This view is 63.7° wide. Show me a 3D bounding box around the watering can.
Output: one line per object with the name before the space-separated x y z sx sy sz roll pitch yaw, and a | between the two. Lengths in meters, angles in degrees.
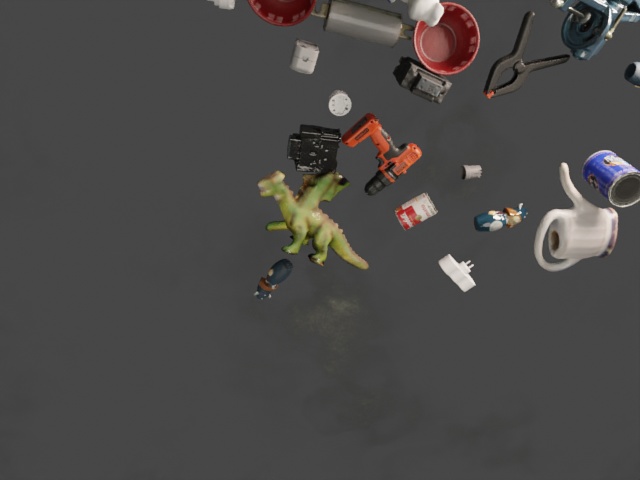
watering can | 0.731 -0.055 1.454 0.224 0.106 0.340 -2 121 -4

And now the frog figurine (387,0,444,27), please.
frog figurine | 0.210 -0.541 1.103 0.123 0.161 0.135 -46 154 -11

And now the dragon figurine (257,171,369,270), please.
dragon figurine | 0.004 -0.071 1.408 0.408 0.124 0.239 18 109 -24
